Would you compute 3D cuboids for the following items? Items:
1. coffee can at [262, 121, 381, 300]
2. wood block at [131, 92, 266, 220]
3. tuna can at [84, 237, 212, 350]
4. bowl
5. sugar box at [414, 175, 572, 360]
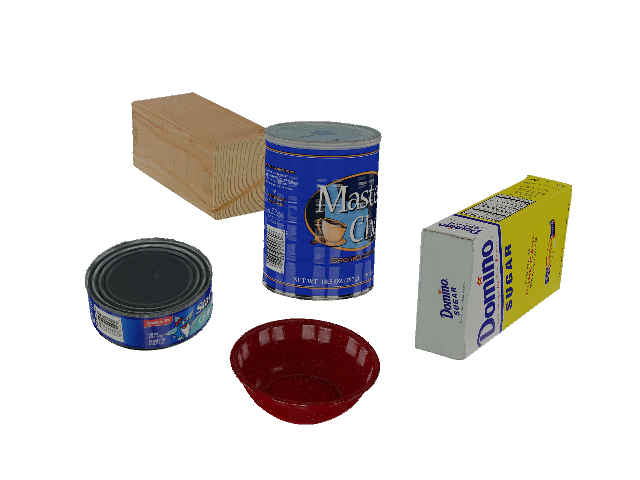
[{"bbox_3d":[0.000,-0.029,0.951,0.103,0.140,0.103,2,16,-1],"label":"coffee can"},{"bbox_3d":[-0.139,-0.105,1.276,0.090,0.090,0.206,-13,28,-33],"label":"wood block"},{"bbox_3d":[-0.116,0.036,0.731,0.086,0.034,0.086,1,36,-1],"label":"tuna can"},{"bbox_3d":[-0.018,0.150,1.156,0.162,0.055,0.162,3,28,-2],"label":"bowl"},{"bbox_3d":[0.133,0.016,0.798,0.048,0.093,0.175,13,23,29],"label":"sugar box"}]
